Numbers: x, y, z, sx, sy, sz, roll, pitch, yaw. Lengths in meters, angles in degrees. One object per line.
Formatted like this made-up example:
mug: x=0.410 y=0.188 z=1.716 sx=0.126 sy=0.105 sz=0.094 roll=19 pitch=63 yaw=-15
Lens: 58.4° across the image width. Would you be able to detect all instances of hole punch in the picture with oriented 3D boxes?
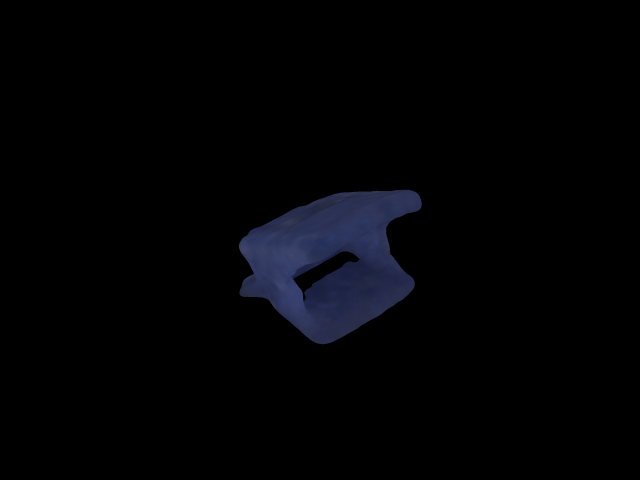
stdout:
hole punch: x=0.004 y=0.001 z=0.400 sx=0.109 sy=0.091 sz=0.100 roll=-27 pitch=44 yaw=-33
